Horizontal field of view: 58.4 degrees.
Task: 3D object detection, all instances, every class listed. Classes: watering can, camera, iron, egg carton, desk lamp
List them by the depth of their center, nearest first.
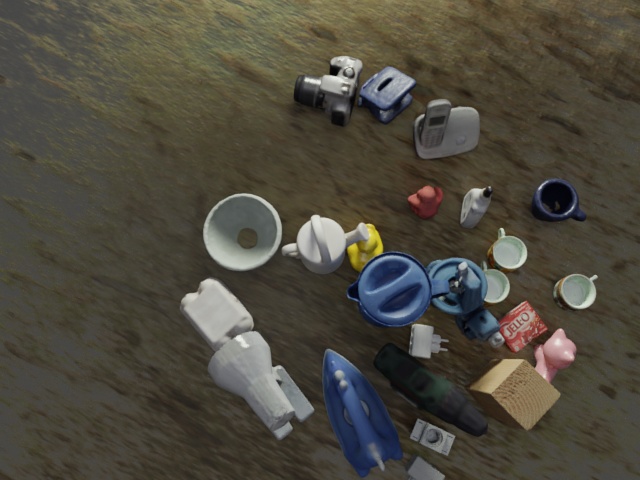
[{"bbox_3d":[-0.107,0.284,1.100,0.118,0.213,0.203,-39,80,-7],"label":"desk lamp"},{"bbox_3d":[0.068,0.333,1.125,0.118,0.141,0.258,-26,79,-4],"label":"iron"},{"bbox_3d":[0.010,0.002,1.167,0.173,0.194,0.101,-34,80,-6],"label":"watering can"},{"bbox_3d":[-0.215,0.157,1.201,0.107,0.069,0.150,-43,81,-8],"label":"egg carton"},{"bbox_3d":[0.016,-0.348,1.288,0.136,0.101,0.143,14,79,4],"label":"camera"}]

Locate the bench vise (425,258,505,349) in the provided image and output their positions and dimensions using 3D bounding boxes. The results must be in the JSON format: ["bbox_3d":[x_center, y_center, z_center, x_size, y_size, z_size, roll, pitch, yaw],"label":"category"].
[{"bbox_3d":[0.303,0.110,1.129,0.207,0.220,0.121,36,81,8],"label":"bench vise"}]

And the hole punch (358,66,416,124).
[{"bbox_3d":[0.148,-0.333,1.288,0.109,0.091,0.101,-44,81,-8],"label":"hole punch"}]

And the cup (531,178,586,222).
[{"bbox_3d":[0.504,-0.069,1.228,0.117,0.095,0.092,33,81,7],"label":"cup"}]

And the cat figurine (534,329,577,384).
[{"bbox_3d":[0.468,0.247,1.151,0.067,0.118,0.128,28,80,6],"label":"cat figurine"}]

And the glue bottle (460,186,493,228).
[{"bbox_3d":[0.331,-0.079,1.192,0.037,0.173,0.078,12,79,4],"label":"glue bottle"}]

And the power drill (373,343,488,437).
[{"bbox_3d":[0.203,0.286,1.099,0.229,0.208,0.076,36,81,8],"label":"power drill"}]

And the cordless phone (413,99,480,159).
[{"bbox_3d":[0.277,-0.249,1.221,0.147,0.185,0.094,-13,78,-2],"label":"cordless phone"}]

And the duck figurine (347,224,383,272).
[{"bbox_3d":[0.098,0.015,1.219,0.077,0.086,0.104,10,78,3],"label":"duck figurine"}]

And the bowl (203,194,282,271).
[{"bbox_3d":[-0.162,-0.010,1.232,0.167,0.075,0.167,0,78,1],"label":"bowl"}]

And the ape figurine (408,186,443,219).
[{"bbox_3d":[0.230,-0.089,1.236,0.078,0.092,0.076,2,78,1],"label":"ape figurine"}]
